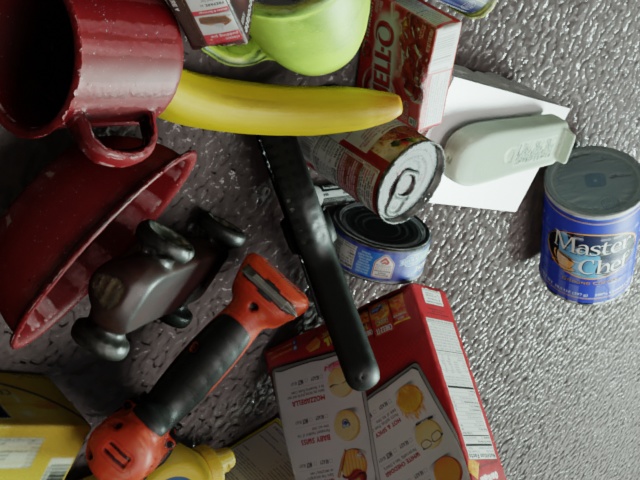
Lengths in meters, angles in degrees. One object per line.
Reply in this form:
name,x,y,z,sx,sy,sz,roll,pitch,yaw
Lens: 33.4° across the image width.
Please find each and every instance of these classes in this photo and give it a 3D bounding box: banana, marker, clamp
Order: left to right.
banana,-0.043,-0.091,0.706,0.197,0.070,0.037,5,84,-29
clamp,-0.005,0.001,0.780,0.036,0.164,0.210,-20,114,-4
marker,0.028,-0.040,0.887,0.120,0.020,0.020,-10,127,-44

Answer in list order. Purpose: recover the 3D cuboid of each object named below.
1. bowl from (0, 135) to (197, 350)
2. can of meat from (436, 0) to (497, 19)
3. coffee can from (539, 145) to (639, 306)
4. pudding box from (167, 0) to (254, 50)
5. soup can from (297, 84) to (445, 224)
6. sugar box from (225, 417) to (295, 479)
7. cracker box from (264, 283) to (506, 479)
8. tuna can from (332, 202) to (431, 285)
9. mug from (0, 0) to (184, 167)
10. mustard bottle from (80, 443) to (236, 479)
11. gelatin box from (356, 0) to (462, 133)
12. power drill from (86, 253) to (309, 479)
bowl,-0.148,-0.011,0.648,0.162,0.055,0.162,-48,-179,1
can of meat,0.100,-0.222,0.775,0.083,0.058,0.102,7,115,-48
coffee can,0.285,-0.014,1.123,0.102,0.103,0.140,-35,142,-22
pudding box,-0.063,-0.178,0.595,0.090,0.039,0.113,62,29,-52
soup can,0.033,-0.066,0.796,0.068,0.102,0.068,-29,139,-30
sugar box,-0.030,0.213,0.980,0.175,0.093,0.048,-25,138,-32
cracker box,0.056,0.165,0.885,0.164,0.214,0.072,-28,157,30
tuna can,0.048,0.001,0.887,0.085,0.086,0.034,-14,129,-41
mug,-0.126,-0.093,0.591,0.093,0.117,0.081,-37,162,37
mustard bottle,-0.150,0.215,0.878,0.191,0.058,0.096,-20,138,-37
gelatin box,0.063,-0.135,0.795,0.030,0.073,0.089,-23,136,-34
power drill,-0.088,0.097,0.787,0.187,0.057,0.184,-49,180,-3
